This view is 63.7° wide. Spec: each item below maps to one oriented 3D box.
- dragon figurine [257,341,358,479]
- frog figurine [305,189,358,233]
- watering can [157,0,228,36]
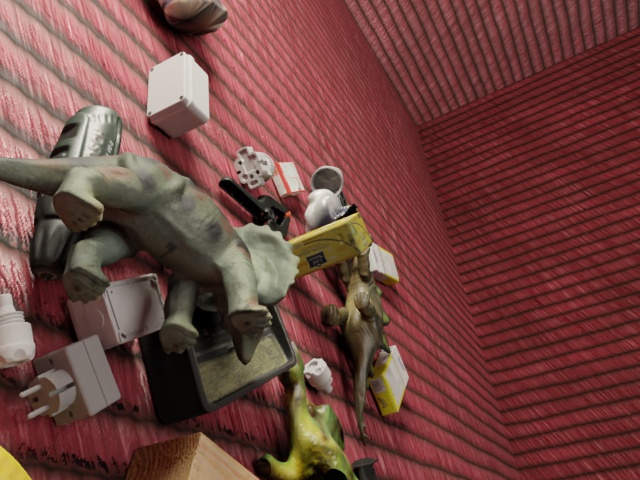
[{"bbox_3d":[0.023,0.352,0.799,0.121,0.407,0.245,-23,9,13],"label":"dragon figurine"},{"bbox_3d":[0.004,-0.059,1.171,0.124,0.134,0.162,-31,43,-17],"label":"frog figurine"},{"bbox_3d":[-0.271,-0.485,0.900,0.103,0.224,0.350,-22,0,20],"label":"watering can"}]
